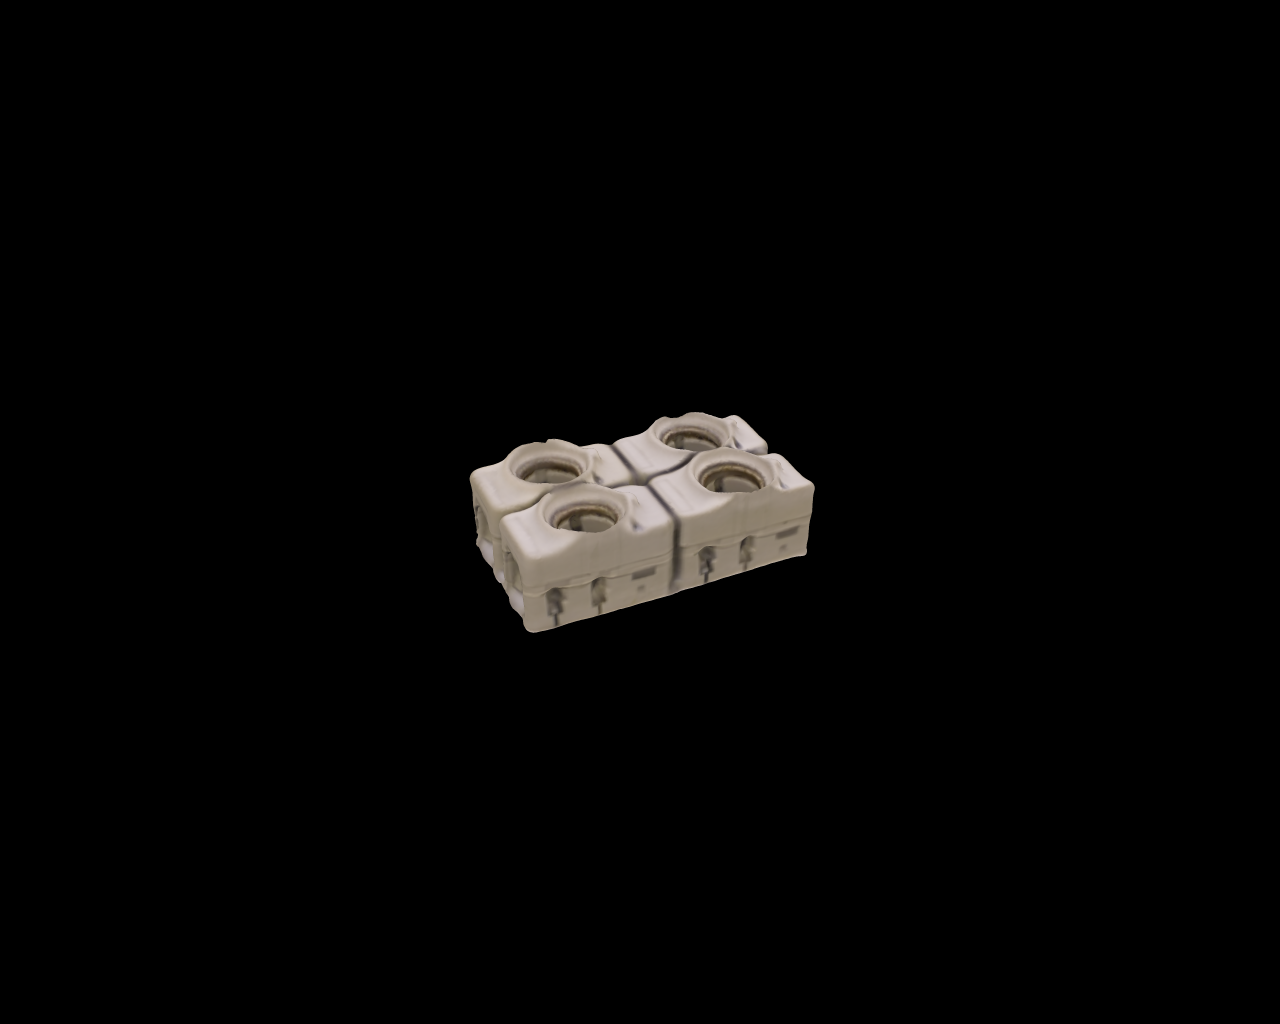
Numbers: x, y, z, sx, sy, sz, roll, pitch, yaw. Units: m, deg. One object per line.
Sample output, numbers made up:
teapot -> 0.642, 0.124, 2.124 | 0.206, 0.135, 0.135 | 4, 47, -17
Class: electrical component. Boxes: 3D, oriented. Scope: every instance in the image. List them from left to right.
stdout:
electrical component -> 0.001, -0.003, 0.650 | 0.186, 0.060, 0.105 | -14, 36, -20
